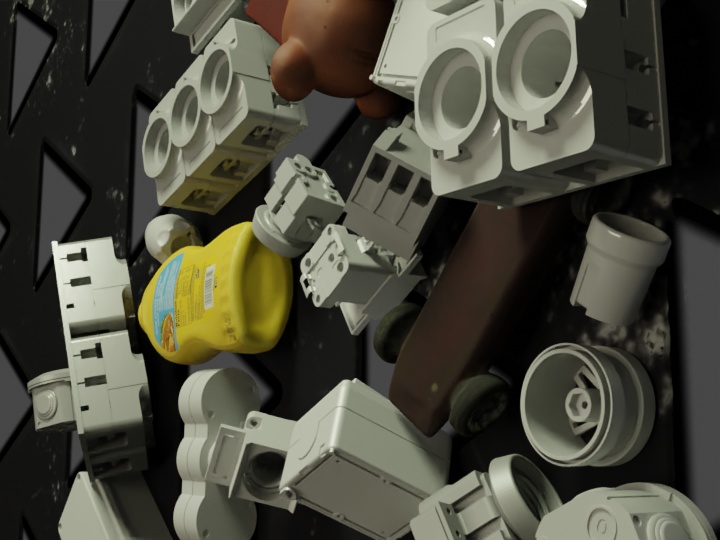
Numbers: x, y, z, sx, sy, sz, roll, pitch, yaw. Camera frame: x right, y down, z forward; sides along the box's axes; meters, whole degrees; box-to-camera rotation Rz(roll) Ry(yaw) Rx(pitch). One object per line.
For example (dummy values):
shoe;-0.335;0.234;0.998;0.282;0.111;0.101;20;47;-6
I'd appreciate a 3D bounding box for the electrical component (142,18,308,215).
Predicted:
electrical component;-0.114;-0.121;0.867;0.150;0.062;0.089;-36;56;45

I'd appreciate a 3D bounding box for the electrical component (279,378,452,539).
electrical component;0.010;0.116;0.643;0.061;0.096;0.061;-45;22;40

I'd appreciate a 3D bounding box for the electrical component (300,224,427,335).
electrical component;0.000;0.000;0.690;0.081;0.064;0.042;-53;45;35

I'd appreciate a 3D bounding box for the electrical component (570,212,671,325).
electrical component;0.129;-0.001;0.537;0.040;0.040;0.046;41;123;49

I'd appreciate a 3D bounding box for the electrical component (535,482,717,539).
electrical component;0.125;0.141;0.506;0.080;0.051;0.080;-13;74;52

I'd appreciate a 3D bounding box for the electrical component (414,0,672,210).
electrical component;0.082;-0.133;0.521;0.105;0.060;0.186;-14;74;51

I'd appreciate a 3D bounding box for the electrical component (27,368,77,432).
electrical component;-0.274;0.124;1.028;0.080;0.080;0.051;-26;69;49

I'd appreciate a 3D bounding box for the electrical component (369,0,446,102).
electrical component;0.059;-0.145;0.643;0.062;0.061;0.096;19;91;53

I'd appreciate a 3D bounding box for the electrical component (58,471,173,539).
electrical component;-0.217;0.236;0.947;0.113;0.057;0.078;49;122;46

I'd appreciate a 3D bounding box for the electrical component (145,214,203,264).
electrical component;-0.167;-0.028;0.939;0.062;0.043;0.043;28;107;53

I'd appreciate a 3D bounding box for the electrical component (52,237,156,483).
electrical component;-0.224;0.076;0.948;0.105;0.060;0.186;103;154;-57

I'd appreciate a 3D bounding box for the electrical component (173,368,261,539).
electrical component;-0.099;0.142;0.808;0.074;0.052;0.138;-10;76;52

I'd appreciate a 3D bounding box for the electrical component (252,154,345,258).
electrical component;-0.046;-0.042;0.776;0.055;0.048;0.066;-52;45;24

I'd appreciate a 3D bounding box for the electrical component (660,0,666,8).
electrical component;0.117;-0.152;0.572;0.065;0.047;0.076;-59;42;29

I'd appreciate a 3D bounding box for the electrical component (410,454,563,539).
electrical component;0.072;0.133;0.565;0.057;0.078;0.058;-38;52;21

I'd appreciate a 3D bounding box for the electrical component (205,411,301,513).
electrical component;-0.062;0.130;0.744;0.063;0.081;0.042;-108;35;-74

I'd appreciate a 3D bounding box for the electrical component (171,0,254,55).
electrical component;-0.098;-0.237;0.864;0.121;0.063;0.078;-36;56;45
